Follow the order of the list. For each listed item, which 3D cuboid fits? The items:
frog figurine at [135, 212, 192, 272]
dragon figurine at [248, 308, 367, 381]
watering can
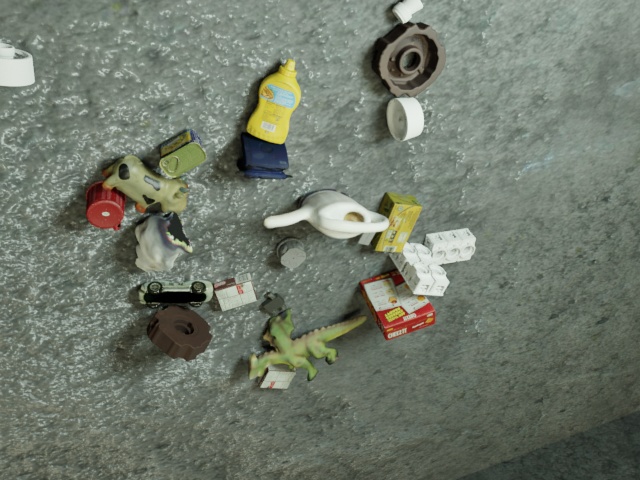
[{"bbox_3d":[-0.417,0.018,1.291,0.158,0.124,0.137,-31,98,15],"label":"frog figurine"},{"bbox_3d":[-0.063,0.317,1.666,0.410,0.124,0.239,-42,121,0],"label":"dragon figurine"},{"bbox_3d":[0.004,-0.067,1.321,0.348,0.227,0.103,3,107,-21],"label":"watering can"}]
